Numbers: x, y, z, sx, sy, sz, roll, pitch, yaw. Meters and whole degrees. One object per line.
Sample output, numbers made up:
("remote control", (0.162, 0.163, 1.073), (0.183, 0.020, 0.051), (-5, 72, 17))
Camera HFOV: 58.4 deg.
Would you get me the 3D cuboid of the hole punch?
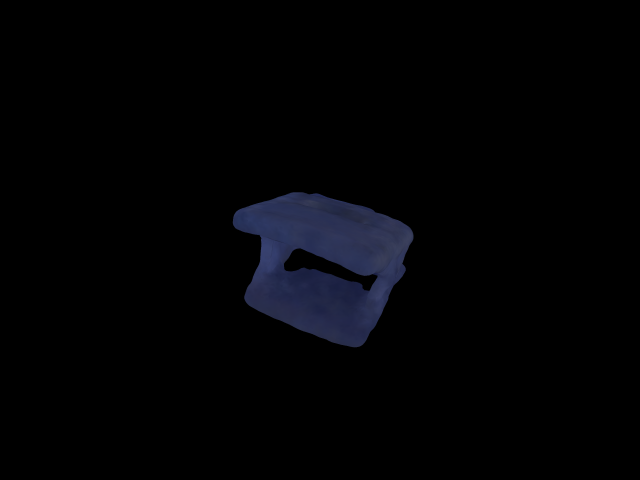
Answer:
("hole punch", (0.004, 0.001, 0.400), (0.108, 0.091, 0.101), (19, 46, 19))
